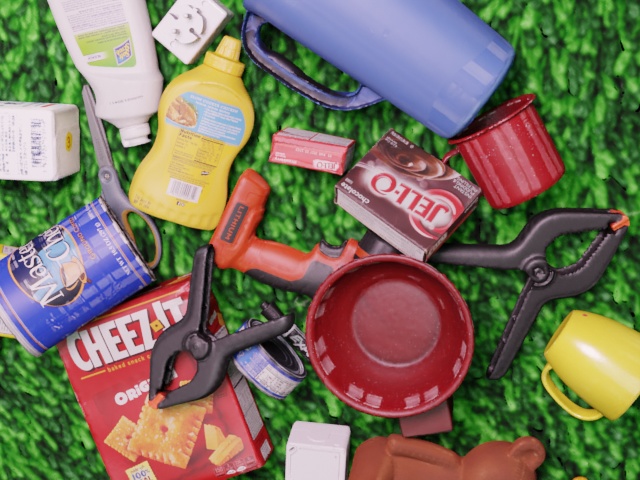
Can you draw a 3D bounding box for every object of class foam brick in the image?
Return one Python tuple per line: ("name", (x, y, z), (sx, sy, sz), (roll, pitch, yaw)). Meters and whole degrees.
("foam brick", (0.106, 0.160, 1.085), (0.053, 0.078, 0.051), (-10, 101, 9))

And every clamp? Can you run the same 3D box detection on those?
("clamp", (-0.105, 0.103, 1.050), (0.120, 0.039, 0.171), (32, 102, 17))
("clamp", (0.206, 0.023, 1.064), (0.210, 0.036, 0.164), (-38, 102, 11))

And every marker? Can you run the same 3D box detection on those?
("marker", (-0.018, 0.110, 1.122), (0.020, 0.020, 0.121), (-44, 92, 13))

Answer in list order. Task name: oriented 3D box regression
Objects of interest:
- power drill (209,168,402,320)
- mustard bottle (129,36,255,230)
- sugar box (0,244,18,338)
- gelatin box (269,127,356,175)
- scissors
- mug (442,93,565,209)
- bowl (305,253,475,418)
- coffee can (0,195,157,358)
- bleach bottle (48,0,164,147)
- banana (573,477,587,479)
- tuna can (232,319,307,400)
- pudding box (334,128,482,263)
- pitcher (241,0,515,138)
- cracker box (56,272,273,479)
("power drill", (-0.007, 0.001, 1.081), (0.187, 0.057, 0.184), (27, 99, 3))
("mustard bottle", (-0.119, -0.112, 1.072), (0.096, 0.058, 0.192), (18, 103, -15))
("sugar box", (-0.359, 0.048, 1.116), (0.176, 0.048, 0.093), (13, 101, -14))
("gelatin box", (-0.006, -0.087, 1.047), (0.073, 0.089, 0.030), (11, 102, 5))
("scissors", (-0.235, -0.052, 1.123), (0.096, 0.016, 0.202), (-27, 96, 12))
("mug", (0.173, -0.078, 1.030), (0.117, 0.093, 0.081), (-25, 102, 28))
("bowl", (0.070, 0.087, 1.028), (0.162, 0.055, 0.162), (2, 101, 12))
("coffee can", (-0.249, 0.036, 1.060), (0.140, 0.103, 0.103), (-33, 95, -6))
("bleach bottle", (-0.221, -0.216, 1.067), (0.103, 0.068, 0.251), (-11, 101, 11))
("banana", (0.241, 0.341, 1.122), (0.069, 0.037, 0.198), (34, 103, -1))
("tuna can", (-0.054, 0.121, 1.095), (0.086, 0.086, 0.034), (44, 101, -2))
("pudding box", (0.083, -0.042, 1.025), (0.113, 0.039, 0.090), (35, 65, 18))
("pitcher", (0.052, -0.198, 1.006), (0.243, 0.149, 0.145), (36, 68, -3))
("cracker box", (-0.165, 0.159, 1.124), (0.164, 0.072, 0.214), (-19, 97, 10))
